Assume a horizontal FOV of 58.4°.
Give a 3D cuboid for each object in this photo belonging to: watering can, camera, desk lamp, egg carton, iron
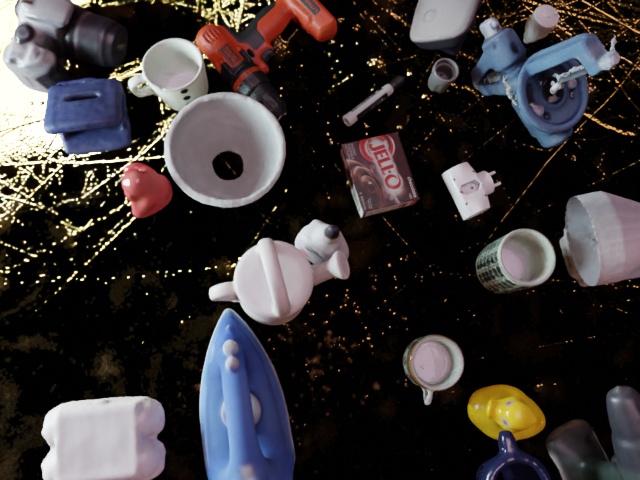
[{"bbox_3d":[-0.052,0.048,0.731,0.173,0.194,0.101,-33,83,-11],"label":"watering can"},{"bbox_3d":[-0.356,-0.285,0.815,0.137,0.100,0.143,15,77,-3],"label":"camera"},{"bbox_3d":[0.415,-0.003,0.782,0.203,0.213,0.118,-9,79,-8],"label":"desk lamp"},{"bbox_3d":[-0.273,0.256,0.728,0.150,0.069,0.107,-5,79,-7],"label":"egg carton"},{"bbox_3d":[-0.101,0.208,0.720,0.119,0.141,0.258,-10,80,-8],"label":"iron"}]

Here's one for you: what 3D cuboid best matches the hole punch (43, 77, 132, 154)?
[{"bbox_3d":[-0.328,-0.183,0.802,0.109,0.091,0.101,-10,79,-8],"label":"hole punch"}]

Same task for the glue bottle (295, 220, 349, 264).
[{"bbox_3d":[0.007,0.003,0.758,0.078,0.173,0.037,34,77,2],"label":"glue bottle"}]

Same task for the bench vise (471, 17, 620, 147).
[{"bbox_3d":[0.309,-0.240,0.817,0.207,0.219,0.121,32,77,1],"label":"bench vise"}]

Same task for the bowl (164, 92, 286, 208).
[{"bbox_3d":[-0.132,-0.120,0.818,0.167,0.074,0.167,1,78,-6],"label":"bowl"}]

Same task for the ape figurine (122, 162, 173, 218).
[{"bbox_3d":[-0.246,-0.072,0.788,0.076,0.092,0.078,7,78,-4],"label":"ape figurine"}]

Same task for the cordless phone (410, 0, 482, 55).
[{"bbox_3d":[0.208,-0.379,0.852,0.094,0.185,0.148,16,77,-2],"label":"cordless phone"}]

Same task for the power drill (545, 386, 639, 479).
[{"bbox_3d":[0.377,0.287,0.721,0.076,0.208,0.229,-26,82,-10],"label":"power drill"}]

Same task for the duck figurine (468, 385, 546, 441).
[{"bbox_3d":[0.264,0.239,0.781,0.104,0.086,0.077,16,77,-3],"label":"duck figurine"}]

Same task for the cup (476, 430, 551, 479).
[{"bbox_3d":[0.243,0.310,0.760,0.092,0.095,0.118,-8,79,-7],"label":"cup"}]
